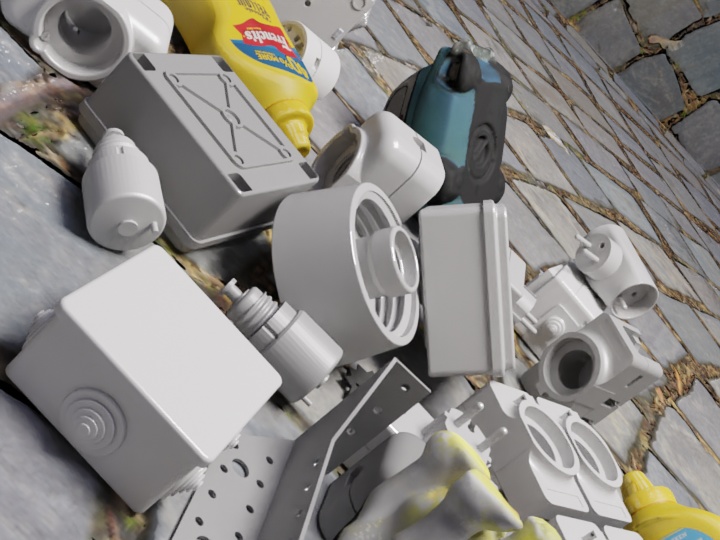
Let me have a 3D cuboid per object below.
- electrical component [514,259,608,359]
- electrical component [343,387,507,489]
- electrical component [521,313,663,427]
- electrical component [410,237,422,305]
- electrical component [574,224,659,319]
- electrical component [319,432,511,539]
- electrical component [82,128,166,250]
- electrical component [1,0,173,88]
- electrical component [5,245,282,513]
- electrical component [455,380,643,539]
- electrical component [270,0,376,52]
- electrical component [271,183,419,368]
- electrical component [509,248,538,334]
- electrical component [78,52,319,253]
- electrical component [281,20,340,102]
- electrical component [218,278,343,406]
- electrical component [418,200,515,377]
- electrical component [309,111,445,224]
[{"bbox_3d":[0.169,0.033,0.929,0.061,0.062,0.096,50,23,5],"label":"electrical component"},{"bbox_3d":[0.046,0.102,0.592,0.083,0.076,0.047,47,23,-3],"label":"electrical component"},{"bbox_3d":[0.176,0.081,0.833,0.056,0.089,0.050,23,34,-44],"label":"electrical component"},{"bbox_3d":[0.034,-0.005,0.784,0.065,0.044,0.044,29,29,-28],"label":"electrical component"},{"bbox_3d":[0.212,-0.006,0.925,0.079,0.044,0.077,30,29,-35],"label":"electrical component"},{"bbox_3d":[0.035,0.132,0.545,0.095,0.059,0.053,45,23,-8],"label":"electrical component"},{"bbox_3d":[-0.126,-0.046,0.567,0.040,0.040,0.078,27,31,-40],"label":"electrical component"},{"bbox_3d":[-0.164,-0.152,0.650,0.095,0.054,0.059,37,26,-25],"label":"electrical component"},{"bbox_3d":[-0.093,0.046,0.471,0.099,0.048,0.099,47,23,-2],"label":"electrical component"},{"bbox_3d":[0.129,0.163,0.659,0.105,0.060,0.186,23,34,-45],"label":"electrical component"},{"bbox_3d":[-0.045,-0.231,0.925,0.100,0.100,0.048,42,11,-14],"label":"electrical component"},{"bbox_3d":[0.000,0.000,0.638,0.108,0.060,0.108,-14,90,-68],"label":"electrical component"},{"bbox_3d":[0.117,0.022,0.876,0.077,0.047,0.065,44,24,-9],"label":"electrical component"},{"bbox_3d":[-0.094,-0.073,0.645,0.108,0.056,0.109,51,23,7],"label":"electrical component"},{"bbox_3d":[-0.049,-0.168,0.875,0.047,0.055,0.055,25,32,-49],"label":"electrical component"},{"bbox_3d":[-0.045,0.036,0.581,0.078,0.040,0.040,45,23,-6],"label":"electrical component"},{"bbox_3d":[0.071,0.010,0.714,0.109,0.056,0.108,-36,122,-82],"label":"electrical component"},{"bbox_3d":[0.003,-0.059,0.743,0.059,0.095,0.053,34,26,-29],"label":"electrical component"}]
